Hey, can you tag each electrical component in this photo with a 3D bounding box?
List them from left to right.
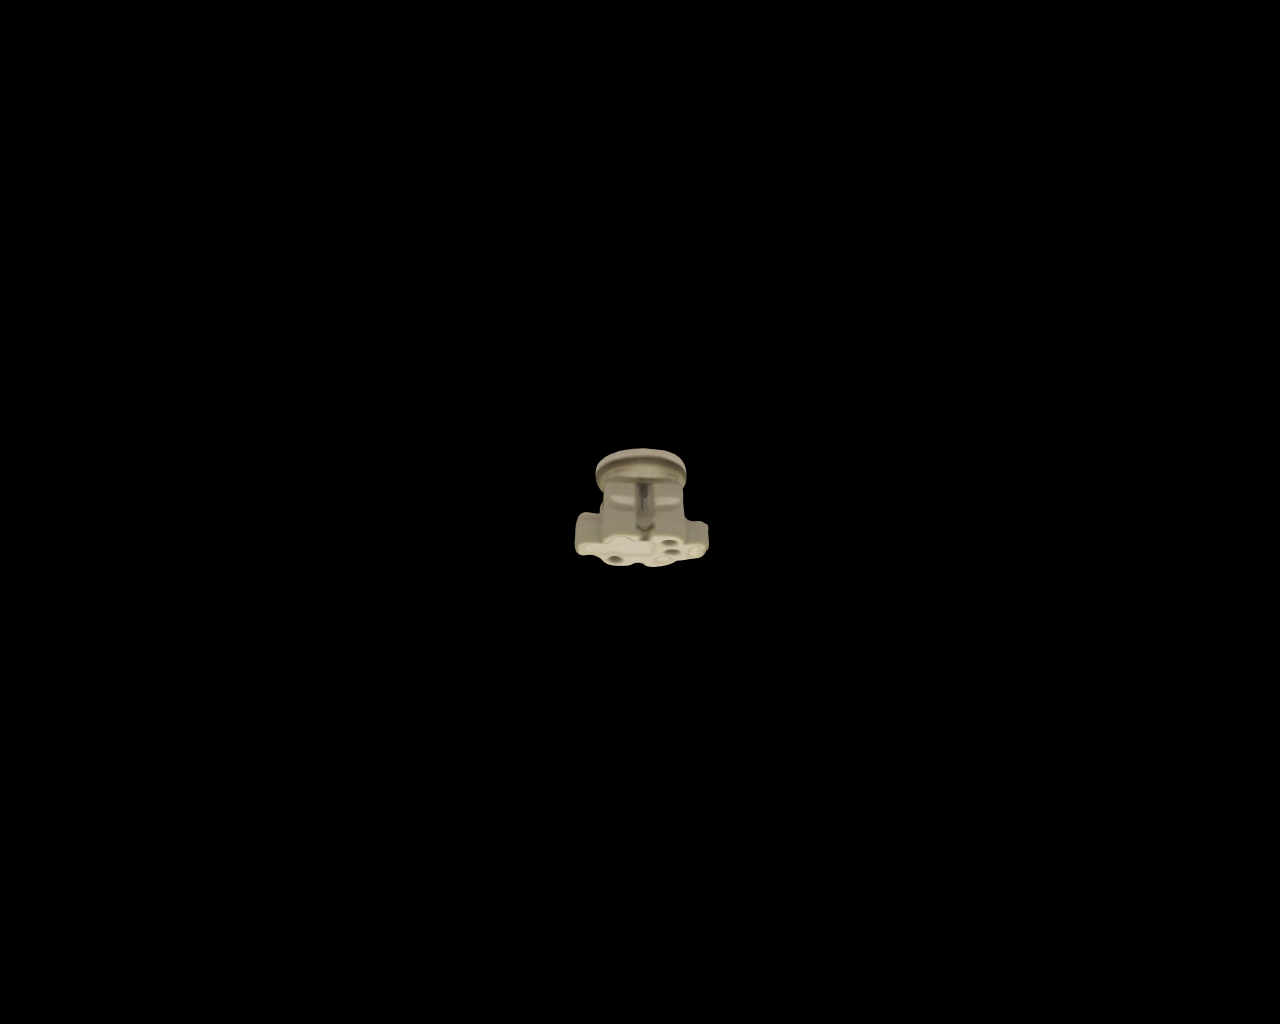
[{"bbox_3d":[0.001,-0.003,0.650,0.078,0.057,0.058,2,-24,-5],"label":"electrical component"}]
